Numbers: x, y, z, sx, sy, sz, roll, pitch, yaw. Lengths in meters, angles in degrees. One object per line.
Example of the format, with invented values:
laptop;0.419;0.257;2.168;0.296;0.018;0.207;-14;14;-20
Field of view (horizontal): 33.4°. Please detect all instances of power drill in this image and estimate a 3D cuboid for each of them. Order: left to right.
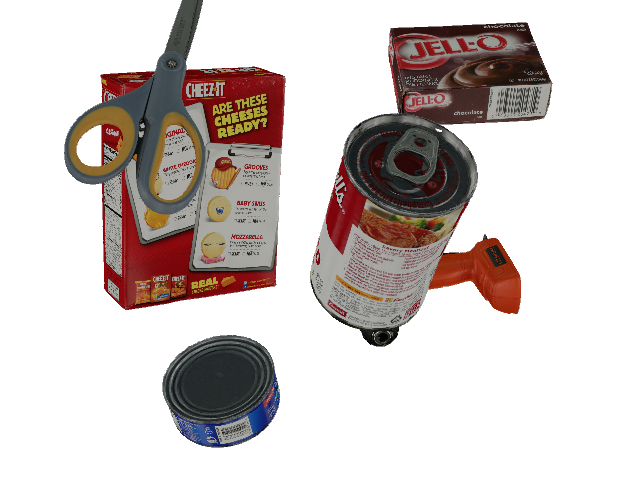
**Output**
power drill;0.120;0.052;1.173;0.187;0.057;0.184;-4;29;-5

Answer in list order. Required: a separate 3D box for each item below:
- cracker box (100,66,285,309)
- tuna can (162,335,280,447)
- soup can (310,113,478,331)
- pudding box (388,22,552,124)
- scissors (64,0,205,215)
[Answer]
cracker box;-0.123;-0.053;1.018;0.163;0.214;0.072;-8;21;-31
tuna can;-0.074;0.114;0.808;0.086;0.034;0.086;-6;41;5
soup can;0.036;-0.007;0.560;0.068;0.068;0.102;0;-38;-13
pudding box;0.112;-0.129;0.821;0.113;0.039;0.090;-1;42;-3
scissors;-0.117;-0.107;0.695;0.096;0.202;0.016;0;-28;-12
